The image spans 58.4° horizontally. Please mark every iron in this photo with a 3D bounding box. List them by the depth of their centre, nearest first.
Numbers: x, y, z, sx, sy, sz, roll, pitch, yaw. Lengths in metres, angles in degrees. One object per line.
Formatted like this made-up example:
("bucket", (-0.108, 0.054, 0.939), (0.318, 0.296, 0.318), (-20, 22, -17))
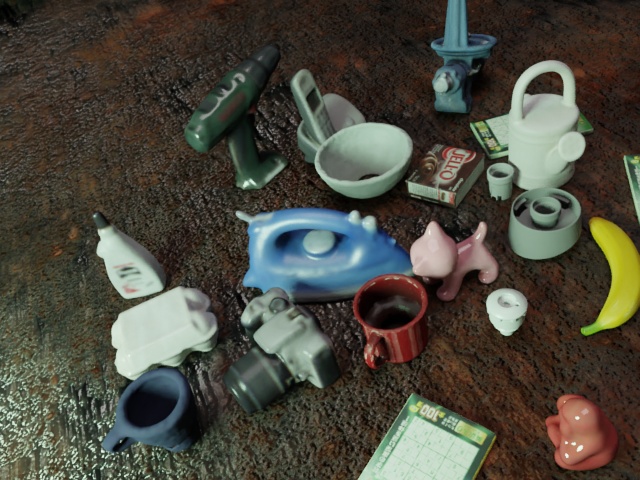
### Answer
("iron", (0.008, 0.003, 0.822), (0.257, 0.142, 0.118), (-4, 45, 15))

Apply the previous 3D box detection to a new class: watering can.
("watering can", (0.337, -0.173, 0.853), (0.101, 0.194, 0.172), (-31, 45, -13))

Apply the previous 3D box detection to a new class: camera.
("camera", (-0.066, 0.143, 0.735), (0.137, 0.101, 0.142), (-36, 46, -18))

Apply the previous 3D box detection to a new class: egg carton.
("egg carton", (-0.221, 0.132, 0.819), (0.150, 0.069, 0.107), (-26, 44, -8))

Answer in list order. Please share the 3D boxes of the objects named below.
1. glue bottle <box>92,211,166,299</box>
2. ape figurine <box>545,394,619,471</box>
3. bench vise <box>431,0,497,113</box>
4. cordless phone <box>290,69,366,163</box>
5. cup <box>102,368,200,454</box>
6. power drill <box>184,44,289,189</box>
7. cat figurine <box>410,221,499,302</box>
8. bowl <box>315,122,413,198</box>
("glue bottle", (-0.305, 0.021, 0.882), (0.078, 0.173, 0.037), (-16, 43, 2))
("ape figurine", (0.265, 0.191, 0.585), (0.075, 0.092, 0.078), (21, 55, 33))
("bench vise", (0.262, -0.357, 1.045), (0.121, 0.220, 0.207), (-3, 45, 15))
("cordless phone", (0.010, -0.238, 1.032), (0.093, 0.185, 0.148), (9, 50, 26))
("cup", (-0.196, 0.227, 0.697), (0.118, 0.095, 0.091), (-41, 48, -23))
("power drill", (-0.130, -0.206, 1.028), (0.075, 0.209, 0.230), (24, 57, 35))
("cat figurine", (0.174, 0.019, 0.769), (0.128, 0.118, 0.067), (-26, 44, -8))
("bowl", (0.079, -0.123, 0.975), (0.167, 0.075, 0.167), (-9, 44, 9))
